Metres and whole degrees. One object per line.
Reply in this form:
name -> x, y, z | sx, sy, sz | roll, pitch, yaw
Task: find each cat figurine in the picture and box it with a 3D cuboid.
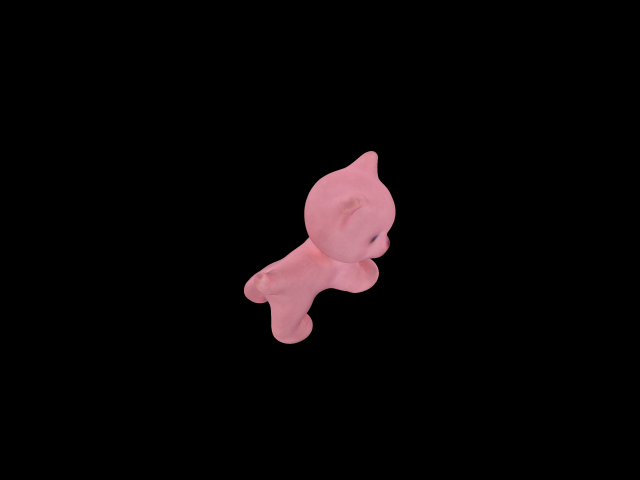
cat figurine -> 0.004, 0.001, 0.400 | 0.128, 0.118, 0.067 | -38, 70, -16
